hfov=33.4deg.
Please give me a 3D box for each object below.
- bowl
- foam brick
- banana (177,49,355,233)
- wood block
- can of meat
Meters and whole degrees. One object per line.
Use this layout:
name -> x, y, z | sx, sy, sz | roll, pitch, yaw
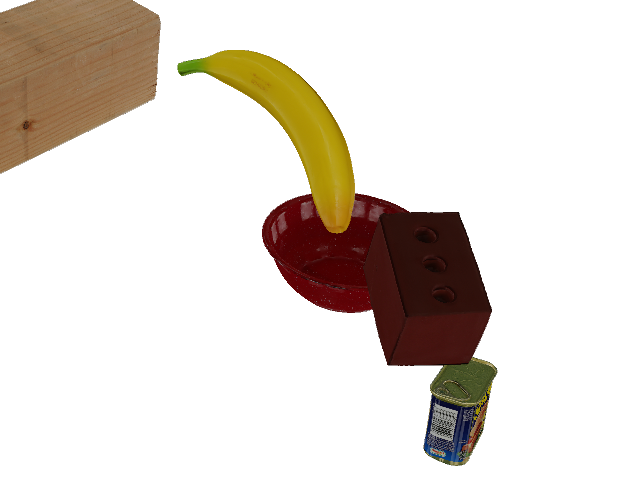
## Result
bowl -> 0.024, 0.019, 0.990 | 0.162, 0.055, 0.162 | 5, 33, -3
foam brick -> 0.061, 0.029, 0.634 | 0.053, 0.078, 0.051 | -1, -40, -15
banana -> -0.026, -0.090, 0.828 | 0.198, 0.069, 0.037 | 46, -3, 22
wood block -> -0.242, -0.141, 0.914 | 0.090, 0.091, 0.205 | 31, 42, 23
can of meat -> 0.154, 0.188, 1.186 | 0.057, 0.084, 0.102 | 15, 25, 19
